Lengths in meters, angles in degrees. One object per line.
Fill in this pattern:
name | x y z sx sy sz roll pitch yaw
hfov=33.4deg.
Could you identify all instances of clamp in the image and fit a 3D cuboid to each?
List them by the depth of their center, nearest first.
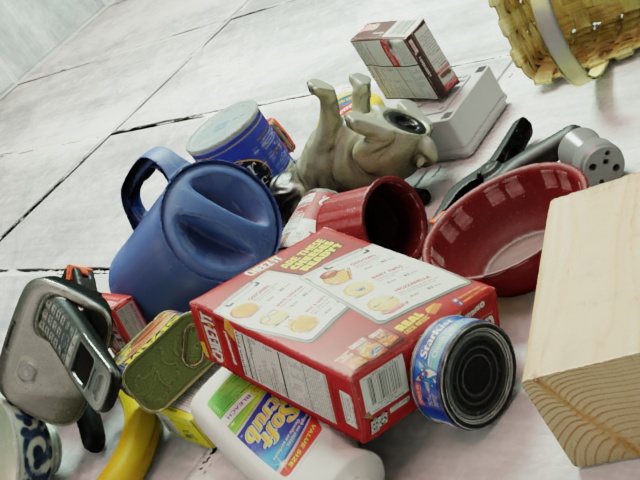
clamp | 0.185 -0.064 1.065 0.171 0.039 0.120 -47 15 -14
clamp | -0.286 0.134 1.186 0.165 0.036 0.210 -14 69 42

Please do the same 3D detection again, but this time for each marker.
marker | 0.087 -0.056 1.197 0.020 0.020 0.121 -41 26 -14

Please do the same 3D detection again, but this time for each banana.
banana | -0.192 0.204 1.054 0.070 0.037 0.198 -19 32 11

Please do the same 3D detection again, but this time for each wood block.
wood block | 0.214 0.051 0.773 0.090 0.090 0.206 -19 29 30

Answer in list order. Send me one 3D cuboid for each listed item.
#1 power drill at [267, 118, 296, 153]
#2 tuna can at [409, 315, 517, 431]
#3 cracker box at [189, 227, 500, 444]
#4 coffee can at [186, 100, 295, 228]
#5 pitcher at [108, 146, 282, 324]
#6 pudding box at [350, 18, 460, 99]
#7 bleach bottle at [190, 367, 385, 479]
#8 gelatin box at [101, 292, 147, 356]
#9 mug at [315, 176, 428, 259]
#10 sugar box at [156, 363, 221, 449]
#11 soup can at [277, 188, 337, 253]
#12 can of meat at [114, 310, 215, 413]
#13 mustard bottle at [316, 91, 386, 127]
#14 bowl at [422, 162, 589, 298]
power drill | -0.131 -0.082 1.450 0.187 0.057 0.185 -46 17 -22
tuna can | 0.111 0.102 0.816 0.086 0.086 0.034 -47 29 -25
cracker box | 0.019 0.073 0.906 0.163 0.072 0.214 -29 31 -32
coffee can | -0.084 -0.086 1.313 0.103 0.140 0.103 -27 26 15
pitcher | -0.155 0.006 1.167 0.243 0.144 0.149 -34 51 57
pudding box | 0.096 -0.207 1.230 0.039 0.090 0.114 -45 28 -17
bleach bottle | -0.016 0.167 0.885 0.102 0.068 0.251 -41 28 -16
gelatin box | -0.221 0.103 1.206 0.030 0.089 0.073 -38 24 -30
mug | 0.058 -0.015 1.095 0.117 0.093 0.082 -16 4 -41
sugar box | -0.079 0.123 1.056 0.176 0.048 0.093 -43 25 -24
soup can | -0.008 0.001 1.153 0.069 0.068 0.102 -15 32 36
can of meat | -0.152 0.114 1.036 0.102 0.057 0.084 -43 15 -17
mustard bottle | 0.043 -0.146 1.361 0.096 0.058 0.191 -31 25 7
bowl | 0.174 0.001 0.950 0.162 0.055 0.162 -28 26 15
